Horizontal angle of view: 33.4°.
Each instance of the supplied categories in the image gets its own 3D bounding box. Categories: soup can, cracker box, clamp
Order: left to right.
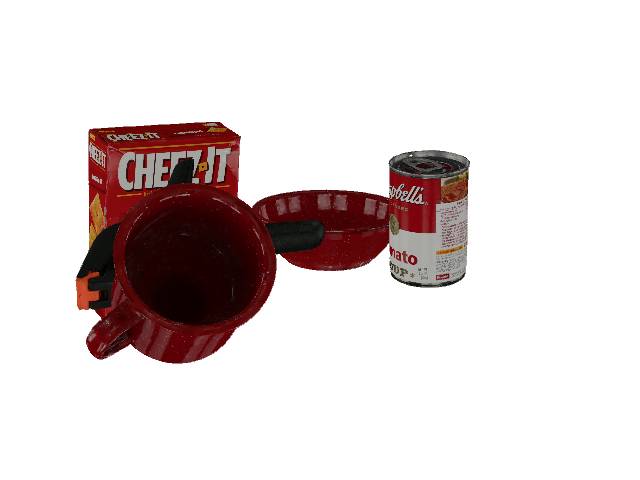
[{"bbox_3d":[-0.181,-0.023,1.235,0.163,0.214,0.072,-7,24,-30],"label":"cracker box"},{"bbox_3d":[-0.123,-0.004,0.879,0.209,0.036,0.165,-26,43,-38],"label":"clamp"},{"bbox_3d":[0.092,-0.019,0.912,0.068,0.102,0.068,-1,22,0],"label":"soup can"}]

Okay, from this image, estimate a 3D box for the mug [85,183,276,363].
[{"bbox_3d":[-0.089,0.032,0.631,0.117,0.093,0.082,-41,-7,-27],"label":"mug"}]

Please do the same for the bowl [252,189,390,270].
[{"bbox_3d":[0.009,-0.008,1.112,0.162,0.055,0.162,0,17,0],"label":"bowl"}]
